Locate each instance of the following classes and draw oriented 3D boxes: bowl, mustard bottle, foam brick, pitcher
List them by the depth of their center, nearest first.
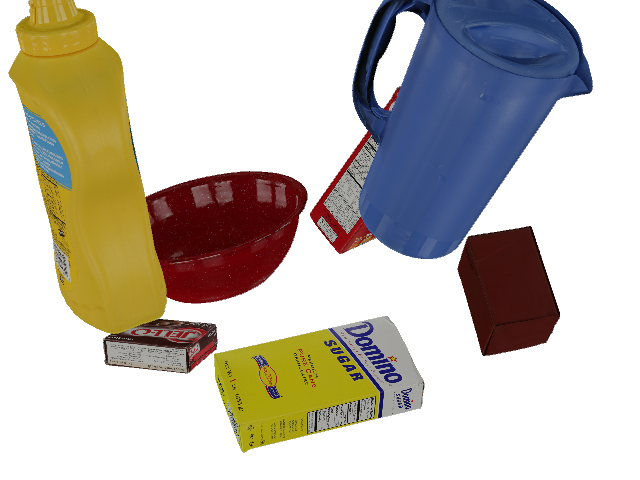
[{"bbox_3d":[-0.131,-0.049,0.589,0.058,0.192,0.096,-18,33,-20],"label":"mustard bottle"},{"bbox_3d":[0.139,0.037,0.795,0.051,0.078,0.053,-8,-29,-7],"label":"foam brick"},{"bbox_3d":[-0.084,0.003,0.822,0.162,0.055,0.162,-11,24,5],"label":"bowl"},{"bbox_3d":[0.110,-0.103,0.942,0.144,0.149,0.243,-8,-38,-30],"label":"pitcher"}]

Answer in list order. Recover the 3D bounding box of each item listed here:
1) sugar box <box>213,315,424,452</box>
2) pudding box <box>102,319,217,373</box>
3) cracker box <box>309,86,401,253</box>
[{"bbox_3d":[-0.002,0.130,0.988,0.176,0.048,0.093,-14,44,-13],"label":"sugar box"},{"bbox_3d":[-0.194,0.126,1.298,0.114,0.039,0.090,2,13,17],"label":"pudding box"},{"bbox_3d":[0.101,-0.093,1.222,0.163,0.072,0.214,-22,-24,-45],"label":"cracker box"}]
